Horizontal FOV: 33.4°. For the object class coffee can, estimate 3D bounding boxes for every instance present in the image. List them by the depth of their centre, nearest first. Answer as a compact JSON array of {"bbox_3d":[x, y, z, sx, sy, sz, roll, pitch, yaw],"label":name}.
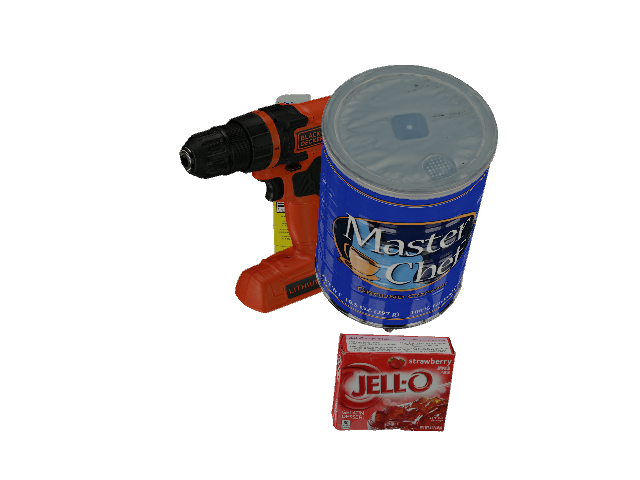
[{"bbox_3d":[0.049,-0.025,0.673,0.103,0.103,0.140,0,-37,-3],"label":"coffee can"}]

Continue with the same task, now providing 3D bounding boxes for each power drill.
[{"bbox_3d":[-0.042,-0.031,0.973,0.184,0.188,0.057,-18,33,-32],"label":"power drill"}]

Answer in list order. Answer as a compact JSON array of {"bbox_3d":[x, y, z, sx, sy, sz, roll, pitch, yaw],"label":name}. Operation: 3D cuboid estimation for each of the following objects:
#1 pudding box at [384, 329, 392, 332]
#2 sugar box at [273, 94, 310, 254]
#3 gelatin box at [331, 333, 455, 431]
[{"bbox_3d":[0.096,0.029,1.110,0.039,0.090,0.113,32,54,29],"label":"pudding box"},{"bbox_3d":[-0.033,-0.073,1.242,0.048,0.176,0.093,-1,25,4],"label":"sugar box"},{"bbox_3d":[0.056,0.111,0.831,0.089,0.073,0.030,2,27,-5],"label":"gelatin box"}]
